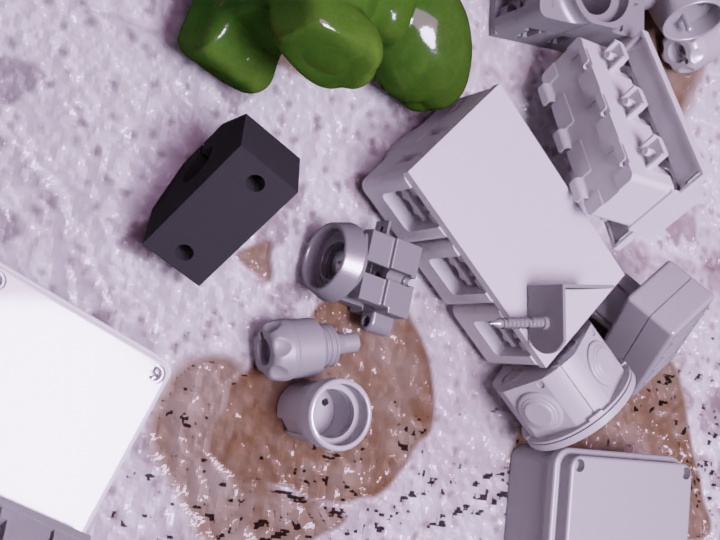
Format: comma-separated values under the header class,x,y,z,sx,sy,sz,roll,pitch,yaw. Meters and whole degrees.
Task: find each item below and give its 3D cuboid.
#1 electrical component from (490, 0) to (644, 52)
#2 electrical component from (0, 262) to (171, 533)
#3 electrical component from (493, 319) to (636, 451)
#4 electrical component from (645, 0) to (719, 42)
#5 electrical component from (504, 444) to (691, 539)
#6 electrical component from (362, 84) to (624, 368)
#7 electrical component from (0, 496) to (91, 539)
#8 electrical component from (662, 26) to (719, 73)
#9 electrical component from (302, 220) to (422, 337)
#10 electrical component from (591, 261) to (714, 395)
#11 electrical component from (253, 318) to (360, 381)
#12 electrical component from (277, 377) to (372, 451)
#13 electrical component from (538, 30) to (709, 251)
class,x,y,z,sx,sy,sz,roll,pitch,yaw
electrical component,0.141,-0.228,0.716,0.089,0.062,0.150,4,85,-30
electrical component,-0.166,0.067,0.519,0.109,0.056,0.108,35,70,-24
electrical component,0.129,0.072,0.681,0.080,0.080,0.051,-42,102,-26
electrical component,0.208,-0.203,0.760,0.079,0.044,0.077,-8,65,-2
electrical component,0.158,0.157,0.705,0.113,0.057,0.078,10,82,-30
electrical component,0.082,-0.024,0.668,0.089,0.062,0.150,-45,109,-25
electrical component,-0.224,0.129,0.446,0.186,0.060,0.105,32,114,-25
electrical component,0.253,-0.168,0.795,0.061,0.035,0.035,-26,100,-32
electrical component,0.000,0.000,0.629,0.055,0.048,0.066,20,77,-36
electrical component,0.181,0.028,0.723,0.047,0.083,0.076,-36,67,-27
electrical component,-0.028,0.044,0.615,0.061,0.035,0.035,-4,89,-33
electrical component,-0.022,0.081,0.610,0.040,0.046,0.040,2,86,-31
electrical component,0.162,-0.086,0.680,0.063,0.078,0.121,12,50,-30
